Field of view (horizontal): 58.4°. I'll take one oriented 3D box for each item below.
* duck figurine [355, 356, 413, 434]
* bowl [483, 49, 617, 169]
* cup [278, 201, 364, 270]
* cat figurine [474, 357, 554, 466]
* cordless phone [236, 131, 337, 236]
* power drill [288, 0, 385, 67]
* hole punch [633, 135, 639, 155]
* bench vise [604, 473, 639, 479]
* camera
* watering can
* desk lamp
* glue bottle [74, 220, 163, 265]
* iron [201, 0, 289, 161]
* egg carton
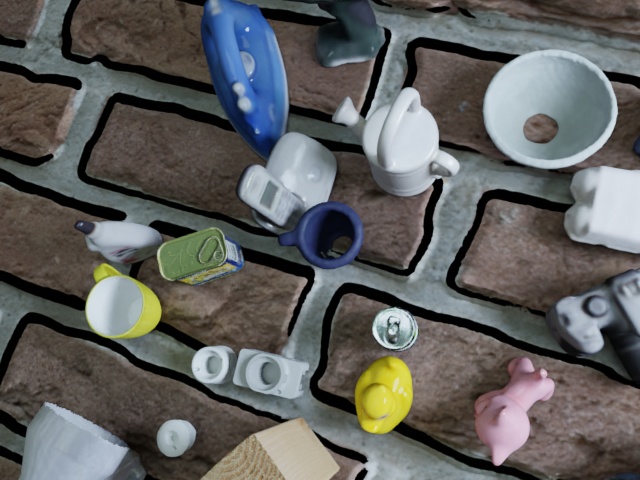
[{"bbox_3d":[0.080,0.203,0.743,0.077,0.086,0.105,19,83,15],"label":"duck figurine"},{"bbox_3d":[0.304,-0.167,0.780,0.167,0.075,0.167,-2,78,11],"label":"bowl"},{"bbox_3d":[0.007,0.003,0.796,0.117,0.095,0.092,-6,77,11],"label":"cup"},{"bbox_3d":[0.233,0.204,0.694,0.067,0.118,0.128,39,88,17],"label":"cat figurine"},{"bbox_3d":[-0.049,-0.086,0.779,0.094,0.185,0.148,16,82,15],"label":"cordless phone"},{"bbox_3d":[0.017,-0.330,0.804,0.229,0.209,0.075,-8,77,10],"label":"power drill"},{"bbox_3d":[0.476,-0.143,0.730,0.108,0.091,0.101,36,88,17],"label":"hole punch"},{"bbox_3d":[0.396,0.288,0.589,0.207,0.220,0.121,-39,73,2],"label":"bench vise"},{"bbox_3d":[0.371,0.114,0.693,0.143,0.101,0.137,-25,74,6],"label":"camera"},{"bbox_3d":[0.098,-0.132,0.753,0.172,0.194,0.101,6,80,13],"label":"watering can"},{"bbox_3d":[-0.316,0.313,0.736,0.117,0.214,0.203,23,84,16],"label":"desk lamp"},{"bbox_3d":[-0.296,-0.002,0.819,0.078,0.173,0.037,-24,74,6],"label":"glue bottle"},{"bbox_3d":[-0.117,-0.250,0.850,0.118,0.141,0.258,-19,75,8],"label":"iron"},{"bbox_3d":[0.396,-0.036,0.736,0.150,0.069,0.107,12,81,14],"label":"egg carton"}]
